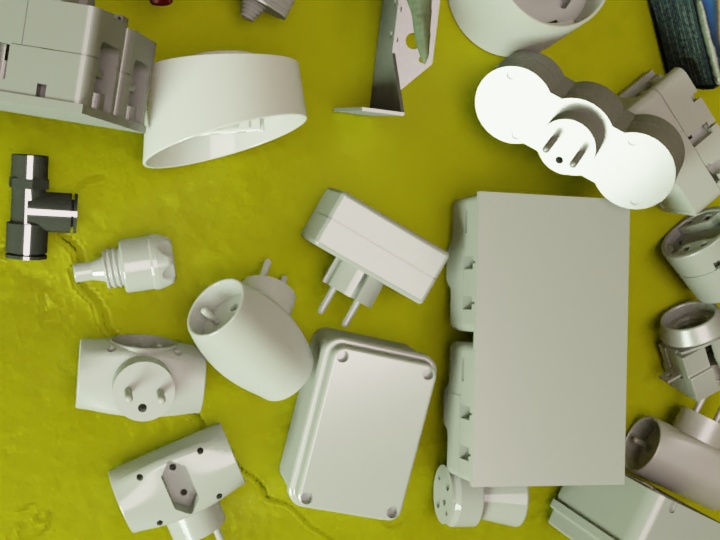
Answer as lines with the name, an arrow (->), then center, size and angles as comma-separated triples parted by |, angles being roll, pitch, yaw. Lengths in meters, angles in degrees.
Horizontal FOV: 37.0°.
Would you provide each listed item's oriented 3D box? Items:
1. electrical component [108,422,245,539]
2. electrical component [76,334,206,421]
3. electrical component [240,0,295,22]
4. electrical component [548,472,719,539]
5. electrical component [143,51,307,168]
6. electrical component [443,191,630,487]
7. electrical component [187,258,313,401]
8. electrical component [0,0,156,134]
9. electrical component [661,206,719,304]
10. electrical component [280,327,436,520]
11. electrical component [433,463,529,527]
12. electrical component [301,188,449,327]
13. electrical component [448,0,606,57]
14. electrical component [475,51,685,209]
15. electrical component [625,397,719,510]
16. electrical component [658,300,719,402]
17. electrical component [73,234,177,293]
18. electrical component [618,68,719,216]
electrical component -> -0.111, 0.149, 0.696 | 0.077, 0.043, 0.079 | -23, 103, -10
electrical component -> -0.134, 0.069, 0.660 | 0.077, 0.079, 0.044 | 4, 98, -15
electrical component -> -0.052, -0.191, 0.662 | 0.043, 0.043, 0.081 | 27, 91, -16
electrical component -> 0.191, 0.176, 0.741 | 0.078, 0.113, 0.057 | 27, 88, -17
electrical component -> -0.081, -0.096, 0.642 | 0.099, 0.099, 0.064 | -4, 92, -14
electrical component -> 0.116, 0.046, 0.718 | 0.105, 0.060, 0.186 | 2, 88, -15
electrical component -> -0.064, 0.030, 0.685 | 0.077, 0.043, 0.079 | 48, 45, -39
electrical component -> -0.214, -0.121, 0.570 | 0.186, 0.105, 0.060 | 10, 93, 5
electrical component -> 0.249, -0.010, 0.761 | 0.055, 0.055, 0.047 | -41, 109, -6
electrical component -> -0.002, 0.101, 0.710 | 0.078, 0.057, 0.113 | 13, 95, -16
electrical component -> 0.084, 0.155, 0.746 | 0.055, 0.045, 0.045 | 3, 97, -14
electrical component -> 0.000, 0.000, 0.701 | 0.083, 0.047, 0.075 | 30, 90, -16
electrical component -> 0.113, -0.195, 0.706 | 0.099, 0.064, 0.099 | 1, 87, -23
electrical component -> 0.136, -0.084, 0.684 | 0.138, 0.073, 0.052 | 31, 126, 9
electrical component -> 0.242, 0.124, 0.783 | 0.077, 0.044, 0.079 | 26, 91, -16
electrical component -> 0.243, 0.056, 0.773 | 0.066, 0.048, 0.055 | -26, 111, -10
electrical component -> -0.147, -0.002, 0.670 | 0.061, 0.035, 0.035 | -9, 100, -10
electrical component -> 0.211, -0.085, 0.741 | 0.056, 0.050, 0.089 | -39, 105, -7
